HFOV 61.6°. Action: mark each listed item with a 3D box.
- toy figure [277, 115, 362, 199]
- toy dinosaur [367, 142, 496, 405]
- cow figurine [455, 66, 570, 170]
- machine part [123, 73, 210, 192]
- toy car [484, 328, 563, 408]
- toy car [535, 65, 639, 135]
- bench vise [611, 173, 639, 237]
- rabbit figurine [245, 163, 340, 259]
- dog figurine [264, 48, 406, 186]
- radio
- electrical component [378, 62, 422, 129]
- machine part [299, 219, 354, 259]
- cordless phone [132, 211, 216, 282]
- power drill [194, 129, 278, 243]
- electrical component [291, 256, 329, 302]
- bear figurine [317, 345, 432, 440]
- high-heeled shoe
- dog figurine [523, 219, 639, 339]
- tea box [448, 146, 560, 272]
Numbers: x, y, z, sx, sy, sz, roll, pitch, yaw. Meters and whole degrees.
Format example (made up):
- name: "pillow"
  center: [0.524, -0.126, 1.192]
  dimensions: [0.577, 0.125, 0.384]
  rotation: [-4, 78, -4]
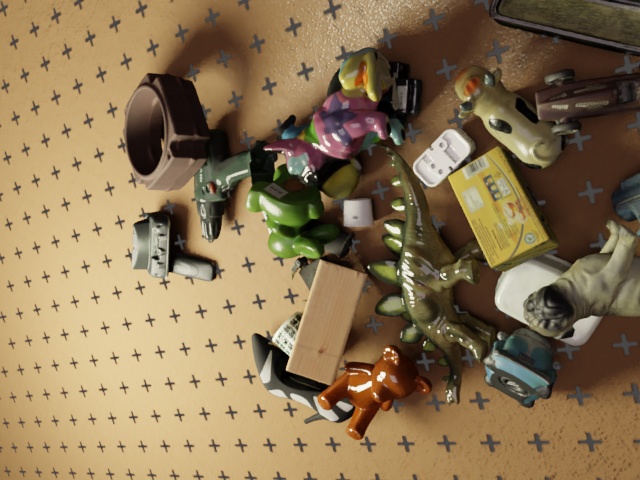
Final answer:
- name: "toy figure"
  center: [-0.004, -0.148, 0.980]
  dimensions: [0.180, 0.082, 0.089]
  rotation: [37, 93, 12]
- name: "toy dinosaur"
  center: [0.185, 0.055, 0.924]
  dimensions: [0.199, 0.105, 0.470]
  rotation: [-5, 95, 31]
- name: "cow figurine"
  center: [0.280, -0.184, 0.805]
  dimensions: [0.195, 0.127, 0.085]
  rotation: [45, 114, 8]
- name: "machine part"
  center: [-0.317, -0.214, 1.084]
  dimensions: [0.201, 0.087, 0.201]
  rotation: [-33, 70, 42]
- name: "toy car"
  center: [0.334, 0.200, 0.875]
  dimensions: [0.109, 0.161, 0.103]
  rotation: [29, 70, 25]
- name: "toy car"
  center: [0.402, -0.199, 0.741]
  dimensions: [0.202, 0.053, 0.089]
  rotation: [-6, 94, -2]
- name: "bench vise"
  center: [0.524, -0.038, 0.708]
  dimensions: [0.224, 0.129, 0.240]
  rotation: [-29, 70, 37]
- name: "rabbit figurine"
  center: [-0.044, -0.032, 0.987]
  dimensions: [0.159, 0.121, 0.170]
  rotation: [25, 137, 16]
- name: "dog figurine"
  center: [0.015, -0.192, 0.872]
  dimensions: [0.219, 0.108, 0.191]
  rotation: [-10, 92, 24]
- name: "radio"
  center: [0.371, -0.346, 0.750]
  dimensions: [0.230, 0.073, 0.131]
  rotation: [23, 111, 20]
- name: "electrical component"
  center: [0.104, -0.245, 0.920]
  dimensions: [0.134, 0.058, 0.114]
  rotation: [10, 108, 25]
- name: "machine part"
  center: [-0.002, -0.003, 1.042]
  dimensions: [0.139, 0.039, 0.084]
  rotation: [14, 99, 26]
- name: "cordless phone"
  center: [-0.317, 0.021, 1.194]
  dimensions: [0.184, 0.089, 0.146]
  rotation: [11, 107, 13]
- name: "power drill"
  center: [-0.172, -0.110, 1.072]
  dimensions: [0.207, 0.086, 0.231]
  rotation: [0, 98, 45]
- name: "electrical component"
  center: [-0.011, 0.076, 1.059]
  dimensions: [0.078, 0.045, 0.102]
  rotation: [-26, 89, 31]
- name: "bear figurine"
  center: [0.100, 0.275, 0.973]
  dimensions: [0.120, 0.132, 0.196]
  rotation: [47, 151, -2]
- name: "high-heeled shoe"
  center: [-0.032, 0.272, 1.098]
  dimensions: [0.145, 0.086, 0.248]
  rotation: [-36, 89, 26]
- name: "dog figurine"
  center: [0.410, 0.089, 0.762]
  dimensions: [0.172, 0.121, 0.190]
  rotation: [42, 108, 19]
- name: "tea box"
  center: [0.284, -0.047, 0.837]
  dimensions: [0.098, 0.068, 0.169]
  rotation: [-31, 65, 30]
